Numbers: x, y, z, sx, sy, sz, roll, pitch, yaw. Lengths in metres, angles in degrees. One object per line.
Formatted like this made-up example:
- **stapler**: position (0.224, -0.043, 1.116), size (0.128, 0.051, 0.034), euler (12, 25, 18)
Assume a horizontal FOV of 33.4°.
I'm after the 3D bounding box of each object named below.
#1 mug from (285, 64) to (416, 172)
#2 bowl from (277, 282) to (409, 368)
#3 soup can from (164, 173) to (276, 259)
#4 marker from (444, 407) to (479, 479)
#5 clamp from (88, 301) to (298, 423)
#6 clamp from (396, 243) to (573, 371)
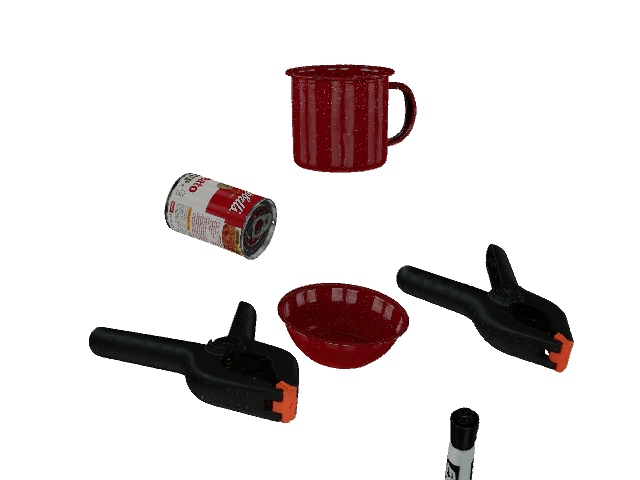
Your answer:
- **mug**: position (0.028, -0.106, 0.917), size (0.117, 0.081, 0.093), euler (-7, 17, -22)
- **bowl**: position (0.026, 0.111, 1.310), size (0.162, 0.055, 0.162), euler (4, 24, -2)
- **soup can**: position (-0.107, -0.027, 1.145), size (0.102, 0.068, 0.068), euler (20, 8, 24)
- **marker**: position (0.093, 0.158, 0.718), size (0.020, 0.121, 0.020), euler (0, 37, 0)
- **clamp**: position (-0.076, 0.099, 0.908), size (0.164, 0.036, 0.210), euler (-13, 22, -40)
- **clamp**: position (0.164, 0.054, 0.942), size (0.120, 0.039, 0.172), euler (-25, 44, -33)
